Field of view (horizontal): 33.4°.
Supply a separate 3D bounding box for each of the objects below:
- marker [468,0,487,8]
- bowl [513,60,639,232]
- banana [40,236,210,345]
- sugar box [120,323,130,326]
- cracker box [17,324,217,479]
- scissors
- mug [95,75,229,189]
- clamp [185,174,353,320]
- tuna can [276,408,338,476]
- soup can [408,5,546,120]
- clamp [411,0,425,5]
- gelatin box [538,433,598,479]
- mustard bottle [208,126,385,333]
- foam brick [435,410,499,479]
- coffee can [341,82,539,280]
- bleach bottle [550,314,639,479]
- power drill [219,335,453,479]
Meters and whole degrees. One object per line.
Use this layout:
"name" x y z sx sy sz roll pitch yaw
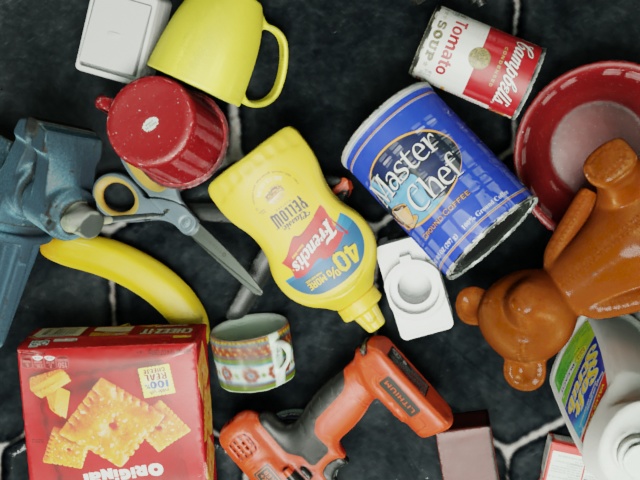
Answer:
"marker" 0.116 -0.260 0.939 0.020 0.020 0.121 -27 95 10
"bowl" 0.249 -0.077 0.937 0.162 0.055 0.162 1 100 6
"banana" -0.174 0.045 1.013 0.198 0.037 0.070 39 100 -1
"sugar box" -0.199 0.179 1.034 0.093 0.048 0.176 -20 96 9
"cracker box" -0.181 0.188 0.975 0.164 0.072 0.214 -2 101 4
"scissors" -0.140 -0.010 0.983 0.096 0.016 0.202 -34 77 12
"mug" -0.146 -0.102 0.942 0.117 0.081 0.093 27 90 14
"clamp" -0.043 -0.002 0.990 0.171 0.039 0.120 -20 97 13
"tuna can" -0.023 0.206 1.025 0.086 0.033 0.086 1 99 6
"soup can" 0.137 -0.155 0.931 0.102 0.068 0.068 24 101 3
"clamp" 0.069 -0.316 0.910 0.165 0.036 0.210 29 86 23
"gelatin box" 0.242 0.233 1.003 0.073 0.030 0.089 11 101 3
"mustard bottle" -0.006 0.001 0.939 0.096 0.058 0.191 -37 95 3
"foam brick" 0.139 0.205 0.998 0.051 0.053 0.078 -9 97 7
"coffee can" 0.101 -0.051 0.916 0.103 0.102 0.140 -44 76 11
"bleach bottle" 0.244 0.129 0.872 0.068 0.250 0.103 26 101 1
"power drill" 0.027 0.192 0.966 0.188 0.057 0.184 -41 92 13
